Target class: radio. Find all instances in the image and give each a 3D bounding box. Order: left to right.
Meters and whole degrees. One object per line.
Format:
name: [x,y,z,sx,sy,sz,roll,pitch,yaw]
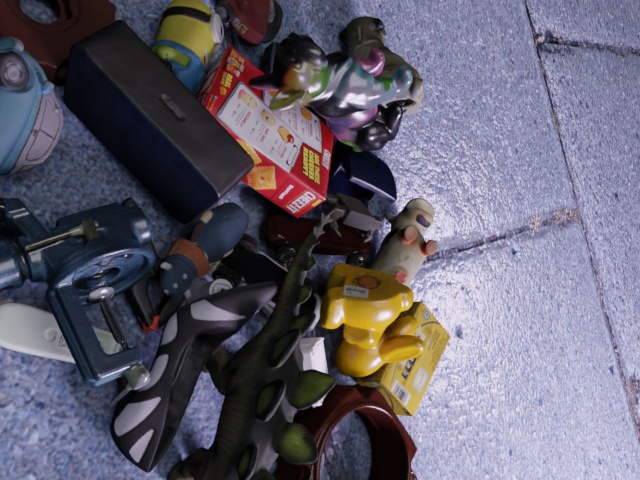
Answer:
radio: [-0.201,-0.133,0.658,0.229,0.131,0.073,48,55,-9]

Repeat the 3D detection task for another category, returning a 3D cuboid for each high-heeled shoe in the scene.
high-heeled shoe: [-0.140,0.157,0.633,0.249,0.086,0.145,-28,73,2]

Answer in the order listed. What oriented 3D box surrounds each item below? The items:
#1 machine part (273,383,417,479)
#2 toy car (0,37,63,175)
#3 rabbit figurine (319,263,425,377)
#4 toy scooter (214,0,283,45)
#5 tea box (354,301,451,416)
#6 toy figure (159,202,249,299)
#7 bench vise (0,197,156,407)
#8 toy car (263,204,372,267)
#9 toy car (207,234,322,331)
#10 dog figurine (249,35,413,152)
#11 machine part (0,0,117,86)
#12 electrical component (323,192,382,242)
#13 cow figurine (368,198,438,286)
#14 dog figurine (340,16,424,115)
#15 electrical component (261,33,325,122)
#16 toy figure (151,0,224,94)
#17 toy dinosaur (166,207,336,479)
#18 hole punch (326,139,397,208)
machine part: [0.042,0.330,0.788,0.201,0.087,0.200,-42,106,-35]
toy car: [-0.339,-0.130,0.588,0.103,0.109,0.161,24,74,-51]
rabbit figurine: [0.075,0.135,0.825,0.162,0.122,0.173,6,113,-4]
toy scooter: [-0.129,-0.396,0.829,0.135,0.075,0.184,7,73,-37]
tea box: [0.142,0.197,0.907,0.098,0.068,0.169,50,54,-18]
toy figure: [-0.151,0.013,0.683,0.064,0.058,0.154,47,55,-8]
bench vise: [-0.261,0.057,0.563,0.223,0.129,0.241,-17,68,-46]
toy car: [-0.002,-0.003,0.851,0.202,0.053,0.089,7,55,-38]
toy car: [-0.079,0.062,0.773,0.201,0.056,0.073,37,56,-22]
dog figurine: [0.010,-0.204,0.787,0.219,0.191,0.109,-14,49,-24]
machine part: [-0.339,-0.281,0.650,0.179,0.056,0.179,8,76,-37]
electrical component: [0.046,-0.035,0.848,0.102,0.078,0.045,12,116,-38]
cow figurine: [0.141,0.015,0.927,0.085,0.127,0.195,32,77,-14]
dog figurine: [0.111,-0.317,0.941,0.121,0.172,0.190,1,86,-49]
electrical component: [-0.034,-0.266,0.884,0.134,0.058,0.115,15,69,-35]
toy figure: [-0.195,-0.256,0.741,0.089,0.082,0.180,36,62,-29]
toy dinosaur: [-0.071,0.182,0.662,0.105,0.199,0.471,25,67,-35]
hole punch: [0.068,-0.111,0.910,0.142,0.092,0.116,21,64,-29]
